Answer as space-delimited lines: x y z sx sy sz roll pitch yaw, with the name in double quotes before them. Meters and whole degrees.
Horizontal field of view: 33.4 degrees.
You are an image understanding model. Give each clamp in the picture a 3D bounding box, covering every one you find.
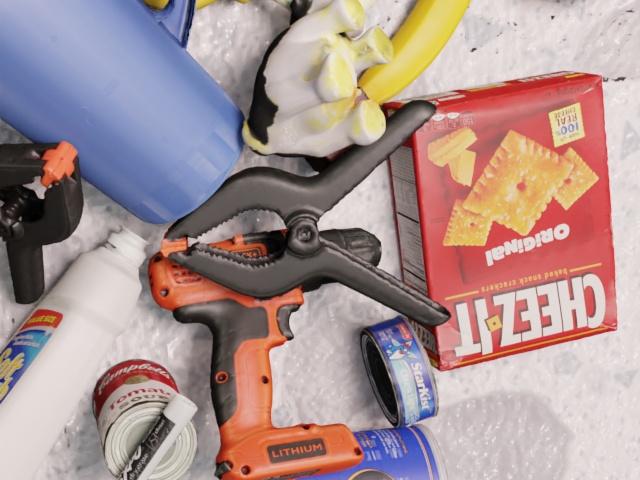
"clamp" -0.206 -0.012 0.727 0.120 0.172 0.039 39 50 -30
"clamp" -0.005 0.001 0.760 0.210 0.036 0.164 -13 102 0

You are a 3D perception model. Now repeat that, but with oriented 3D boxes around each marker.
"marker" -0.125 0.160 0.730 0.020 0.020 0.121 35 90 -19

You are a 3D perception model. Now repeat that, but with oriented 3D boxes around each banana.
"banana" 0.084 -0.185 0.812 0.069 0.037 0.198 10 113 -28

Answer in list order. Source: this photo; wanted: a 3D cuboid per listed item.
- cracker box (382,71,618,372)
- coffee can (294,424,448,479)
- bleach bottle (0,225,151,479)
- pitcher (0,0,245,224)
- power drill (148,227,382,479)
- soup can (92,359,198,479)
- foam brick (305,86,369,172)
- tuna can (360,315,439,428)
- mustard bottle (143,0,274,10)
"cracker box" 0.148 -0.017 0.856 0.164 0.072 0.214 -11 104 -13
"coffee can" 0.020 0.204 0.846 0.140 0.103 0.103 -3 102 -15
"bleach bottle" -0.206 0.100 0.774 0.068 0.103 0.251 36 83 -29
"pitcher" -0.154 -0.126 0.697 0.242 0.149 0.145 43 52 -35
"power drill" -0.025 0.082 0.796 0.184 0.057 0.188 -8 71 -15
"soup can" -0.131 0.135 0.789 0.068 0.102 0.068 -3 101 -15
"foam brick" 0.013 -0.081 0.801 0.051 0.078 0.053 -39 109 -7
"tuna can" 0.062 0.105 0.848 0.033 0.086 0.086 -18 105 -11
"mustard bottle" -0.114 -0.214 0.749 0.191 0.058 0.096 20 96 -19
